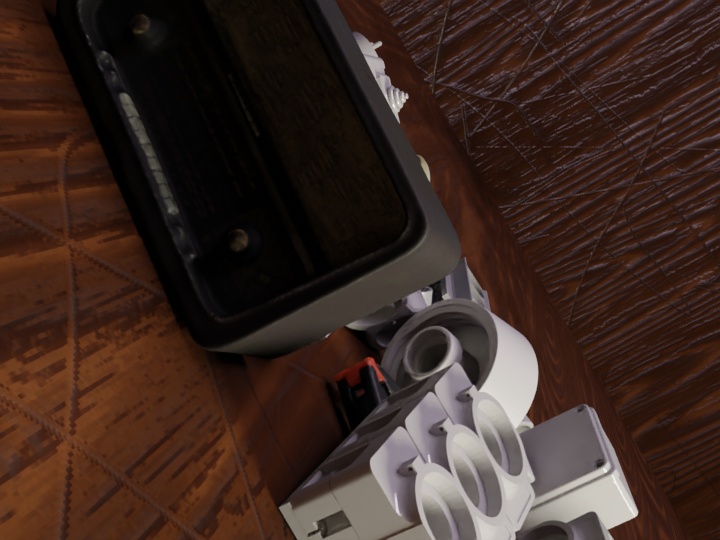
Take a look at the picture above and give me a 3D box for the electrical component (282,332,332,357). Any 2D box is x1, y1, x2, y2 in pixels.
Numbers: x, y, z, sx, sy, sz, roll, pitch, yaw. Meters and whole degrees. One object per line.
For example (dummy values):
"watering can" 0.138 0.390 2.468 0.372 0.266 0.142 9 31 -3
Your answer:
"electrical component" -0.026 0.014 0.600 0.042 0.081 0.064 57 41 -7

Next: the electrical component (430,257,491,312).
"electrical component" 0.087 0.040 1.019 0.078 0.063 0.121 57 12 -15

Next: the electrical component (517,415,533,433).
"electrical component" 0.136 0.136 1.038 0.045 0.045 0.055 41 22 -57

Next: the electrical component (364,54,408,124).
"electrical component" -0.017 -0.100 0.688 0.061 0.096 0.061 -25 103 -73

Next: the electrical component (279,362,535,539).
"electrical component" 0.035 0.116 0.553 0.089 0.062 0.150 60 25 -1

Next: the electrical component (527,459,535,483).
"electrical component" 0.096 0.137 0.865 0.076 0.047 0.065 52 13 -28

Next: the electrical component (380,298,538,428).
"electrical component" 0.063 0.071 0.756 0.060 0.108 0.108 42 21 -39

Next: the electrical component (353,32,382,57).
"electrical component" -0.013 -0.198 1.016 0.052 0.074 0.138 64 -18 -18

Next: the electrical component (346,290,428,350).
"electrical component" 0.000 0.000 0.785 0.138 0.052 0.073 43 20 -53

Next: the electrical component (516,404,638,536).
"electrical component" 0.163 0.178 0.899 0.056 0.109 0.108 59 12 -18

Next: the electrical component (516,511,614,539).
"electrical component" 0.138 0.214 0.752 0.055 0.089 0.050 55 13 -20
